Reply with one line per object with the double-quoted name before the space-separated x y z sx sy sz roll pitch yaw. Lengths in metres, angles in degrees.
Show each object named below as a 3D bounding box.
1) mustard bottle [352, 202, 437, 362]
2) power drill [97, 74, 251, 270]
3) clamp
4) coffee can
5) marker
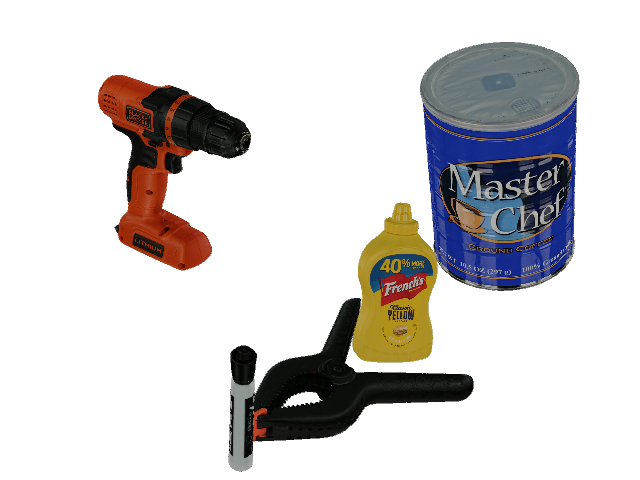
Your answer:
"mustard bottle" 0.092 0.049 1.287 0.096 0.192 0.058 0 14 -13
"power drill" -0.150 -0.066 1.102 0.185 0.188 0.057 24 35 29
"clamp" 0.025 0.131 0.963 0.165 0.036 0.209 28 39 33
"coffee can" 0.125 -0.051 0.739 0.103 0.140 0.103 -6 39 5
"marker" -0.057 0.123 0.781 0.020 0.121 0.020 3 38 -3
